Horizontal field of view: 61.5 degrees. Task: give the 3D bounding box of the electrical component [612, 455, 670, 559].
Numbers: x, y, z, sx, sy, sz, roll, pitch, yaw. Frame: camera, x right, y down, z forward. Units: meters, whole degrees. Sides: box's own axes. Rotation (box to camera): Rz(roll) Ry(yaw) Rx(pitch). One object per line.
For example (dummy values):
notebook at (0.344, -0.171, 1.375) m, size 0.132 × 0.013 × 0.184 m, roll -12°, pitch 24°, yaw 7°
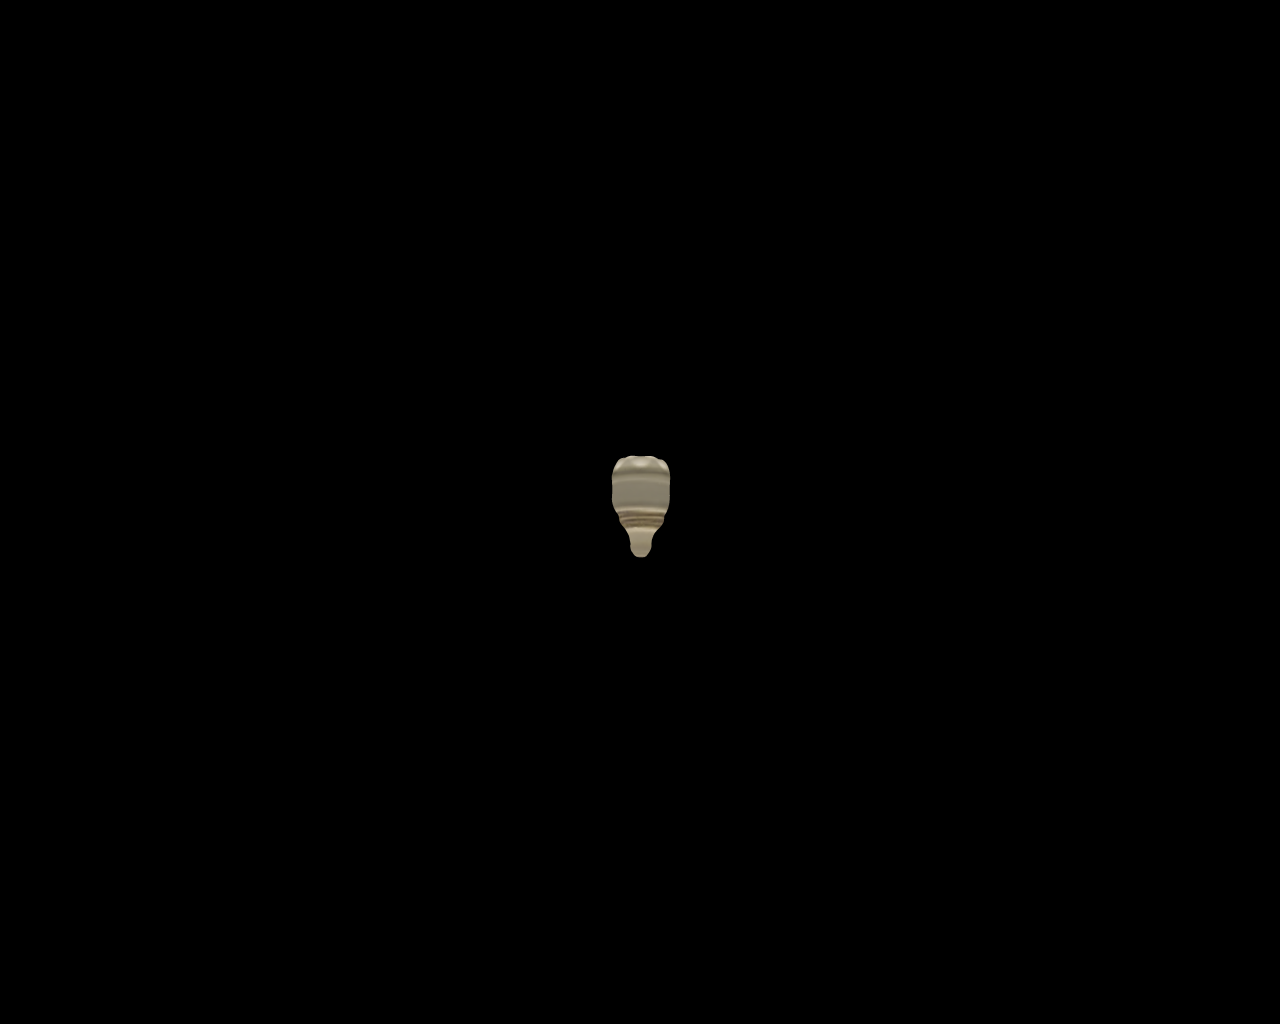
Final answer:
electrical component at (0.001, -0.003, 0.650) m, size 0.035 × 0.061 × 0.035 m, roll 0°, pitch -7°, yaw 0°
